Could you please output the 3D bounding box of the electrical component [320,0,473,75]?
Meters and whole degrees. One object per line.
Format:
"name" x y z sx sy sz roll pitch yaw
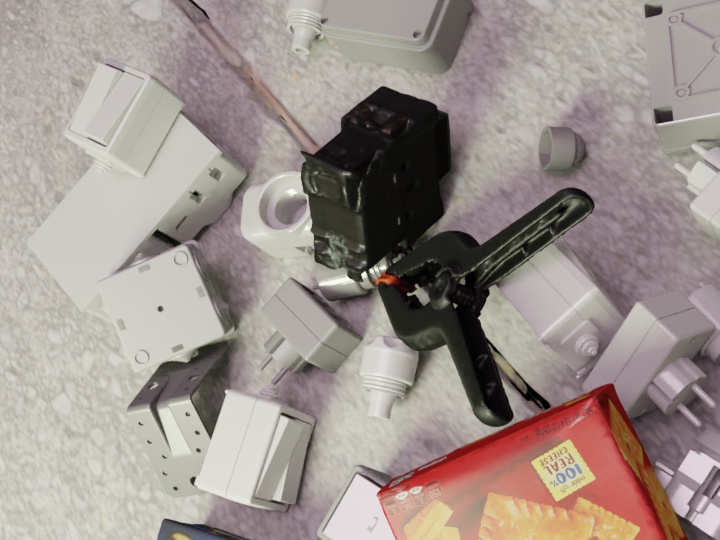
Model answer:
"electrical component" 0.031 -0.222 0.931 0.113 0.057 0.078 16 80 30

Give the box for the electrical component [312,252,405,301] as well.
"electrical component" 0.000 0.000 0.876 0.078 0.040 0.040 -13 66 22

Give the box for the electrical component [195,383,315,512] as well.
"electrical component" -0.077 0.138 0.852 0.061 0.062 0.096 11 77 29

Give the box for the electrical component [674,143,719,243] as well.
"electrical component" 0.260 -0.062 0.764 0.065 0.047 0.077 -48 58 4

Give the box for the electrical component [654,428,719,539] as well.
"electrical component" 0.233 0.140 0.698 0.078 0.058 0.057 33 91 32

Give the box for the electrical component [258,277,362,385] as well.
"electrical component" -0.052 0.059 0.877 0.076 0.047 0.066 -49 58 3

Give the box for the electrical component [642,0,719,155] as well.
"electrical component" 0.268 -0.150 0.786 0.109 0.056 0.108 -8 68 24

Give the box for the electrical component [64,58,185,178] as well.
"electrical component" -0.212 -0.129 0.945 0.062 0.061 0.096 26 85 31

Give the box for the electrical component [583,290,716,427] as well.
"electrical component" 0.206 0.071 0.721 0.075 0.047 0.083 49 133 31

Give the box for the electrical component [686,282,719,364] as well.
"electrical component" 0.249 0.045 0.735 0.040 0.040 0.078 -41 60 8

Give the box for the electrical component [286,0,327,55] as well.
"electrical component" -0.047 -0.228 0.981 0.043 0.043 0.062 6 76 28

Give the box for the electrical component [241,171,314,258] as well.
"electrical component" -0.050 -0.047 0.907 0.095 0.059 0.053 -5 70 25

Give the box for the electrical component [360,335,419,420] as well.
"electrical component" 0.020 0.084 0.834 0.043 0.043 0.062 5 76 28

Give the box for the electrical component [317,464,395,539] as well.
"electrical component" 0.026 0.192 0.781 0.096 0.061 0.061 28 86 32

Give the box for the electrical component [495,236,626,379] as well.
"electrical component" 0.149 0.025 0.764 0.061 0.062 0.096 -43 39 7

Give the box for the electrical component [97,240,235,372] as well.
"electrical component" -0.165 0.031 0.911 0.100 0.048 0.099 -23 92 1

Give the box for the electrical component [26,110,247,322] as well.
"electrical component" -0.202 -0.055 0.986 0.186 0.060 0.105 -49 58 3
